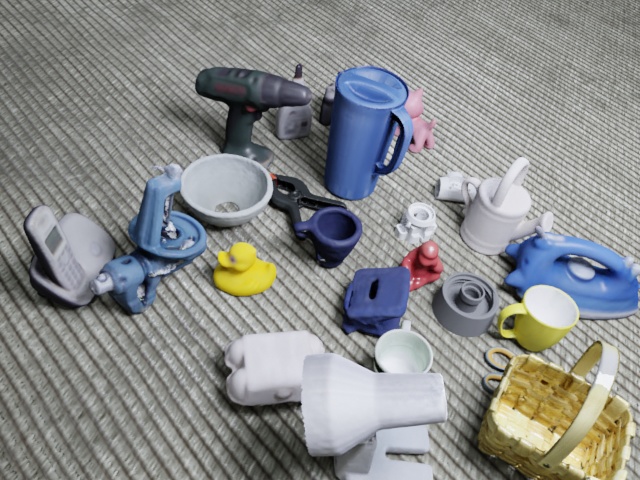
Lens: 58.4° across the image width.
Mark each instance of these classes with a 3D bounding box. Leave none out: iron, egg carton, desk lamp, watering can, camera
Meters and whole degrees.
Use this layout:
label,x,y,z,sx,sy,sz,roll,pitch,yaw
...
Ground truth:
label,x,y,z,sx,sy,sz,roll,pitch,yaw
iron,0.465,0.053,1.009,0.258,0.141,0.118,15,48,3
egg carton,-0.063,0.189,0.836,0.150,0.069,0.107,-3,49,-13
desk lamp,0.066,0.231,0.726,0.203,0.213,0.118,5,48,-6
watering can,0.343,-0.067,1.057,0.172,0.194,0.101,20,48,8
camera,0.063,-0.278,1.257,0.143,0.101,0.137,21,48,8

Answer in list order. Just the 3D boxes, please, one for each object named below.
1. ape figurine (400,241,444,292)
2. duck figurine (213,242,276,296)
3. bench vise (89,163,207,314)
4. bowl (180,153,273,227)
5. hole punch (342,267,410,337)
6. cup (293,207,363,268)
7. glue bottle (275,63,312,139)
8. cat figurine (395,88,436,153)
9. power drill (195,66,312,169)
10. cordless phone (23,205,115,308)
label,x,y,z,sx,sy,sz,roll,pitch,yaw
ape figurine,0.181,0.038,1.002,0.078,0.092,0.076,13,48,2
duck figurine,-0.123,0.041,0.947,0.104,0.086,0.077,3,48,-8
bench vise,-0.249,0.002,0.867,0.121,0.220,0.207,19,48,7
bowl,-0.172,-0.079,1.052,0.167,0.075,0.167,5,48,-6
hole punch,0.091,0.096,0.934,0.101,0.091,0.108,14,48,2
cup,0.009,0.004,0.999,0.118,0.095,0.091,1,48,-9
glue bottle,-0.050,-0.290,1.197,0.078,0.173,0.037,-11,51,-19
cat figurine,0.210,-0.276,1.271,0.067,0.118,0.127,-24,57,-28
power drill,-0.131,-0.239,1.113,0.229,0.208,0.076,20,48,8
cordless phone,-0.383,0.000,0.867,0.094,0.185,0.147,9,48,-2
